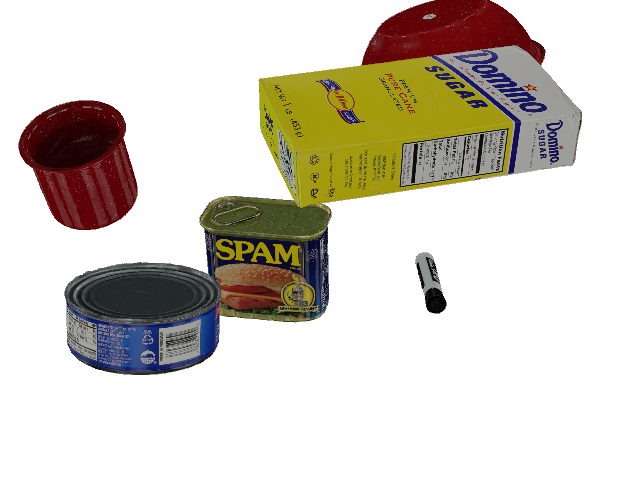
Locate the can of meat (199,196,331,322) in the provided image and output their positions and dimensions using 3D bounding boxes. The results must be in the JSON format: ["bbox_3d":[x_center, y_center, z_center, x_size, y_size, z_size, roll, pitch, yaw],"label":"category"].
[{"bbox_3d":[-0.042,0.016,0.859,0.102,0.084,0.057,5,30,11],"label":"can of meat"}]

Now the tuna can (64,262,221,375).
[{"bbox_3d":[-0.098,0.042,0.594,0.086,0.034,0.086,3,19,-1],"label":"tuna can"}]

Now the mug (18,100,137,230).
[{"bbox_3d":[-0.210,-0.072,0.952,0.093,0.117,0.081,-8,-43,0],"label":"mug"}]

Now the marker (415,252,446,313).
[{"bbox_3d":[0.105,0.040,1.018,0.020,0.020,0.121,0,19,0],"label":"marker"}]

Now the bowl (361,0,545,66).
[{"bbox_3d":[0.097,-0.158,0.870,0.162,0.055,0.162,-15,25,7],"label":"bowl"}]

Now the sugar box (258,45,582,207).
[{"bbox_3d":[0.058,-0.073,0.650,0.176,0.048,0.093,-12,39,-11],"label":"sugar box"}]
